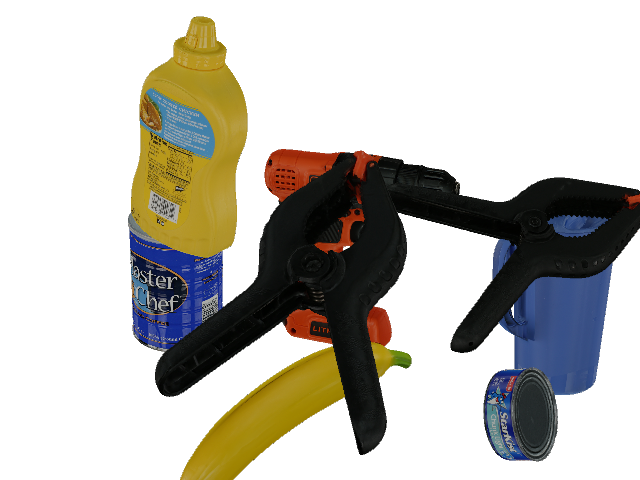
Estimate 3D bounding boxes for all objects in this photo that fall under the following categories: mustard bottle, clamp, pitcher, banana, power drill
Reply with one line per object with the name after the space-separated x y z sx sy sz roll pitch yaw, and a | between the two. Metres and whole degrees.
-0.104 -0.087 0.862 0.096 0.192 0.058 29 36 28 | mustard bottle
0.165 0.006 0.839 0.210 0.164 0.036 -9 -37 -7 | clamp
0.305 0.077 1.396 0.149 0.243 0.144 5 21 15 | pitcher
0.005 0.029 0.554 0.120 0.171 0.039 24 -26 17 | clamp
-0.025 0.123 0.739 0.198 0.069 0.037 -32 41 -2 | banana
0.036 0.008 1.017 0.185 0.188 0.057 9 20 17 | power drill

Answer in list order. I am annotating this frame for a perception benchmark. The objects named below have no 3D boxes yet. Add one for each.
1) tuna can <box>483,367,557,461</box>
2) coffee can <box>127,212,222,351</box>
0.186 0.162 0.992 0.034 0.086 0.085 -9 -5 38 | tuna can
-0.158 0.037 1.174 0.103 0.140 0.103 2 27 -1 | coffee can
